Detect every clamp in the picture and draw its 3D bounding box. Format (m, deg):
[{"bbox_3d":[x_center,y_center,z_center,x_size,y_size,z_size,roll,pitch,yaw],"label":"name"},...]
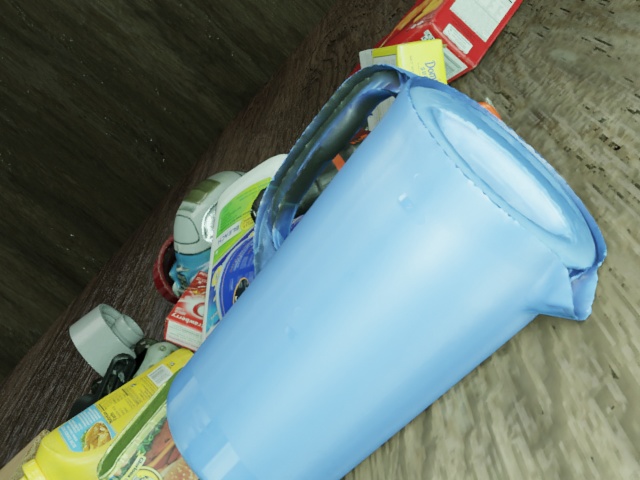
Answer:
[{"bbox_3d":[-0.231,0.203,1.113,0.172,0.039,0.120,-45,39,47],"label":"clamp"}]

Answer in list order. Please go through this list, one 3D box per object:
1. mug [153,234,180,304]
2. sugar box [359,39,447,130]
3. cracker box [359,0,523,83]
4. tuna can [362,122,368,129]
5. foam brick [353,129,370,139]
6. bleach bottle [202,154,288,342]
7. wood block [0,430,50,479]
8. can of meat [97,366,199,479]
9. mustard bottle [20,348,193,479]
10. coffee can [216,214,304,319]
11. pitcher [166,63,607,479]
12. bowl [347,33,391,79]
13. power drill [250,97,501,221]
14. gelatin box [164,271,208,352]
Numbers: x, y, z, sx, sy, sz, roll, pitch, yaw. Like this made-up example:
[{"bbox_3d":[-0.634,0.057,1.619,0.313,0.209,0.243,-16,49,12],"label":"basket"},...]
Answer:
[{"bbox_3d":[-0.153,0.034,1.340,0.117,0.093,0.082,-21,-4,-20],"label":"mug"},{"bbox_3d":[0.078,-0.135,0.990,0.048,0.093,0.176,-9,10,-5],"label":"sugar box"},{"bbox_3d":[0.147,-0.247,1.130,0.213,0.072,0.164,-54,13,-24],"label":"cracker box"},{"bbox_3d":[0.049,-0.105,1.139,0.086,0.033,0.086,-47,12,13],"label":"tuna can"},{"bbox_3d":[0.047,-0.067,0.990,0.053,0.051,0.078,-50,12,2],"label":"foam brick"},{"bbox_3d":[-0.049,0.045,0.876,0.103,0.068,0.250,-31,36,29],"label":"bleach bottle"},{"bbox_3d":[-0.315,0.294,1.092,0.206,0.090,0.090,-41,15,34],"label":"wood block"},{"bbox_3d":[-0.094,0.151,0.750,0.102,0.084,0.057,-50,12,-2],"label":"can of meat"},{"bbox_3d":[-0.177,0.167,0.908,0.191,0.058,0.096,-31,24,-16],"label":"mustard bottle"},{"bbox_3d":[-0.004,0.034,0.741,0.102,0.102,0.140,-54,13,-20],"label":"coffee can"},{"bbox_3d":[0.019,0.032,0.584,0.243,0.145,0.149,-47,15,24],"label":"pitcher"},{"bbox_3d":[0.075,-0.193,1.267,0.162,0.055,0.162,-47,12,13],"label":"bowl"},{"bbox_3d":[0.047,-0.052,0.804,0.184,0.057,0.188,-27,11,-13],"label":"power drill"},{"bbox_3d":[-0.082,0.071,0.941,0.073,0.089,0.030,-61,-12,-50],"label":"gelatin box"}]
